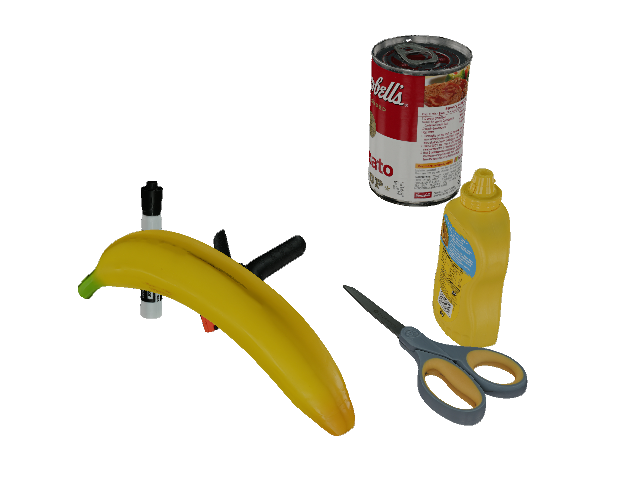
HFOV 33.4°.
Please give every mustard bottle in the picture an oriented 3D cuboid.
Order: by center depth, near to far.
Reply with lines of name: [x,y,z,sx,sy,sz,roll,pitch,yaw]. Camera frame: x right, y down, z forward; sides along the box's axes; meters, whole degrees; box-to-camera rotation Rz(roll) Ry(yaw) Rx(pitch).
mustard bottle: [0.157,0.012,1.096,0.058,0.192,0.096,-9,36,-15]

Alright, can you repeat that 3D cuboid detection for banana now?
banana: [-0.058,0.042,0.625,0.198,0.070,0.037,27,41,21]

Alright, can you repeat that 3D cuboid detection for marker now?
marker: [-0.146,0.008,0.922,0.020,0.121,0.020,2,16,-1]

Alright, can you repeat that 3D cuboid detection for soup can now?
soup can: [0.068,-0.083,0.743,0.068,0.102,0.068,0,31,0]

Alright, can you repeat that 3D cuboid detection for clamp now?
clamp: [-0.088,0.042,1.251,0.120,0.039,0.171,-6,37,19]

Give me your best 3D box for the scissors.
scissors: [0.096,0.082,0.877,0.096,0.016,0.202,-7,31,-17]
